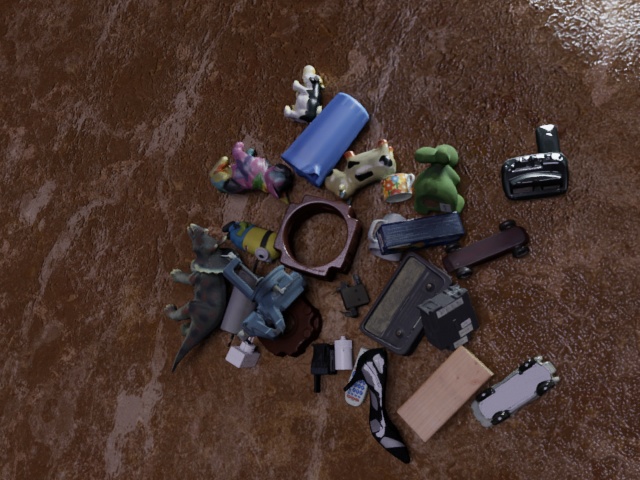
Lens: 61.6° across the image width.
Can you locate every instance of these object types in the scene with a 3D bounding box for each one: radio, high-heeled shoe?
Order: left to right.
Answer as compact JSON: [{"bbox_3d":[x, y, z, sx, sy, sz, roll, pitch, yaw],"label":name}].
[{"bbox_3d":[0.163,0.374,1.238,0.145,0.086,0.249,-43,76,9],"label":"high-heeled shoe"},{"bbox_3d":[0.212,0.157,1.286,0.131,0.073,0.229,33,91,25],"label":"radio"}]

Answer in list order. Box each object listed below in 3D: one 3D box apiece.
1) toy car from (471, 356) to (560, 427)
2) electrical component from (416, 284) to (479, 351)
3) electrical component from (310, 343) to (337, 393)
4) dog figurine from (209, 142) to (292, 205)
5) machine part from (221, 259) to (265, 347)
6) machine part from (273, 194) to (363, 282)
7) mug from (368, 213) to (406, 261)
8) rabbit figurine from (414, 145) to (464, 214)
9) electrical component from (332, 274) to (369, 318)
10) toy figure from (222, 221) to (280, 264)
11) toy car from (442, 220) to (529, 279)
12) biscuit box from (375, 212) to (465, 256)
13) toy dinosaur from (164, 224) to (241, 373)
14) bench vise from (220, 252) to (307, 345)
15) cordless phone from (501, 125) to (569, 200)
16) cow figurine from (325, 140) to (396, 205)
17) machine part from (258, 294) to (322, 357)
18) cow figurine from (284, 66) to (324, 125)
[{"bbox_3d":[0.423,0.331,1.171,0.202,0.056,0.074,-38,61,8],"label":"toy car"},{"bbox_3d":[0.292,0.183,1.217,0.115,0.134,0.058,-25,22,-12],"label":"electrical component"},{"bbox_3d":[0.009,0.316,1.327,0.048,0.074,0.119,-6,71,21],"label":"electrical component"},{"bbox_3d":[-0.182,-0.162,1.505,0.191,0.108,0.219,-46,68,5],"label":"dog figurine"},{"bbox_3d":[-0.206,0.169,1.447,0.079,0.079,0.243,14,84,24],"label":"machine part"},{"bbox_3d":[-0.003,-0.004,1.394,0.202,0.087,0.201,16,79,18],"label":"machine part"},{"bbox_3d":[0.167,-0.016,1.334,0.081,0.109,0.107,-6,58,59],"label":"mug"},{"bbox_3d":[0.283,-0.165,1.310,0.121,0.159,0.170,2,62,32],"label":"rabbit figurine"},{"bbox_3d":[0.079,0.146,1.360,0.078,0.045,0.102,-20,71,-14],"label":"electrical component"},{"bbox_3d":[-0.182,-0.003,1.478,0.180,0.082,0.089,28,90,27],"label":"toy figure"},{"bbox_3d":[0.388,0.025,1.260,0.202,0.053,0.089,-25,63,11],"label":"toy car"},{"bbox_3d":[0.239,-0.015,1.276,0.203,0.059,0.063,-9,71,-12],"label":"biscuit box"},{"bbox_3d":[-0.313,0.163,1.459,0.192,0.131,0.404,-1,86,36],"label":"toy dinosaur"},{"bbox_3d":[-0.162,0.132,1.348,0.241,0.129,0.223,42,87,11],"label":"bench vise"},{"bbox_3d":[0.501,-0.190,1.266,0.147,0.088,0.184,-6,64,21],"label":"cordless phone"},{"bbox_3d":[0.105,-0.170,1.407,0.195,0.085,0.127,-17,65,16],"label":"cow figurine"},{"bbox_3d":[-0.087,0.216,1.400,0.180,0.056,0.179,-6,75,22],"label":"machine part"},{"bbox_3d":[-0.029,-0.410,1.524,0.098,0.068,0.167,18,87,20],"label":"cow figurine"}]
